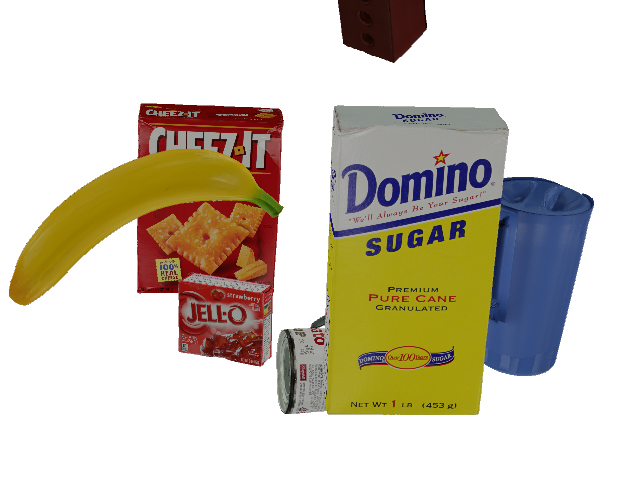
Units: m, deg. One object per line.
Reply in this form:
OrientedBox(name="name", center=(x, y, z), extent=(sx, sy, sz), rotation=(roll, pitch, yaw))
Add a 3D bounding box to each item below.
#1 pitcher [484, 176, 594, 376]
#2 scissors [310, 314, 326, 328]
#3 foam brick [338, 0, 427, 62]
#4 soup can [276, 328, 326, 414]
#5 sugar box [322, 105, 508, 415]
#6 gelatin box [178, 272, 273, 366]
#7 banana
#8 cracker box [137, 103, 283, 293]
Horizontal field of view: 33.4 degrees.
OrientedBox(name="pitcher", center=(0.258, 0.050, 1.369), extent=(0.149, 0.243, 0.145), rotation=(5, 23, 2))
OrientedBox(name="scissors", center=(0.047, 0.049, 1.180), extent=(0.201, 0.016, 0.096), rotation=(-10, 41, -35))
OrientedBox(name="foam brick", center=(0.049, -0.191, 0.848), extent=(0.053, 0.051, 0.078), rotation=(25, -31, 26))
OrientedBox(name="soup can", center=(0.020, 0.103, 0.839), extent=(0.102, 0.068, 0.068), rotation=(1, 0, -12))
OrientedBox(name="sugar box", center=(0.050, 0.014, 0.604), extent=(0.093, 0.176, 0.048), rotation=(0, 25, -3))
OrientedBox(name="gelatin box", center=(-0.090, 0.074, 1.002), extent=(0.089, 0.073, 0.030), rotation=(8, 18, 19))
OrientedBox(name="banana", center=(-0.128, -0.018, 0.730), extent=(0.198, 0.069, 0.037), rotation=(-19, 0, -1))
OrientedBox(name="cracker box", center=(-0.130, -0.045, 1.237), extent=(0.164, 0.214, 0.072), rotation=(1, 22, -7))
